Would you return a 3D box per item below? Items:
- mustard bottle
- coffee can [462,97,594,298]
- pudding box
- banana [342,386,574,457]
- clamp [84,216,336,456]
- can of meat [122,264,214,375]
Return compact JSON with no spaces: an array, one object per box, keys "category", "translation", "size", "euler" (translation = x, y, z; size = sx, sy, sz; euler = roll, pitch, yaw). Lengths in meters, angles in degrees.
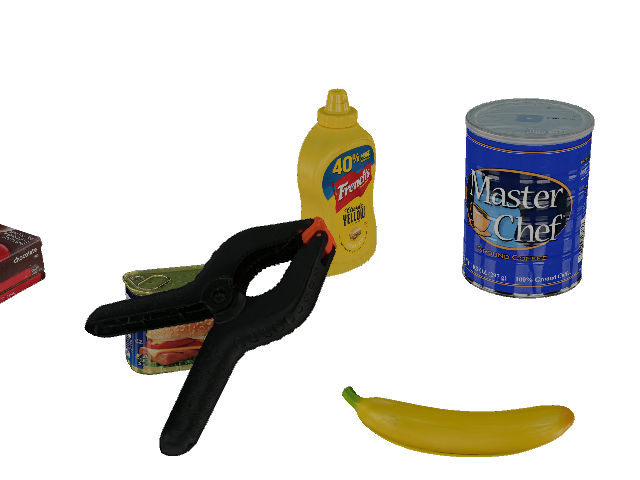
[{"category":"mustard bottle","translation":[0.018,-0.063,1.112],"size":[0.096,0.192,0.058],"euler":[-22,32,-39]},{"category":"coffee can","translation":[0.171,-0.037,0.890],"size":[0.103,0.140,0.103],"euler":[-2,24,1]},{"category":"pudding box","translation":[-0.266,0.017,0.751],"size":[0.114,0.039,0.089],"euler":[14,29,29]},{"category":"banana","translation":[0.117,0.149,0.878],"size":[0.197,0.037,0.069],"euler":[7,35,-2]},{"category":"clamp","translation":[-0.058,0.054,0.671],"size":[0.171,0.120,0.039],"euler":[-32,-27,3]},{"category":"can of meat","translation":[-0.132,0.073,0.995],"size":[0.102,0.084,0.057],"euler":[-5,20,-24]}]
